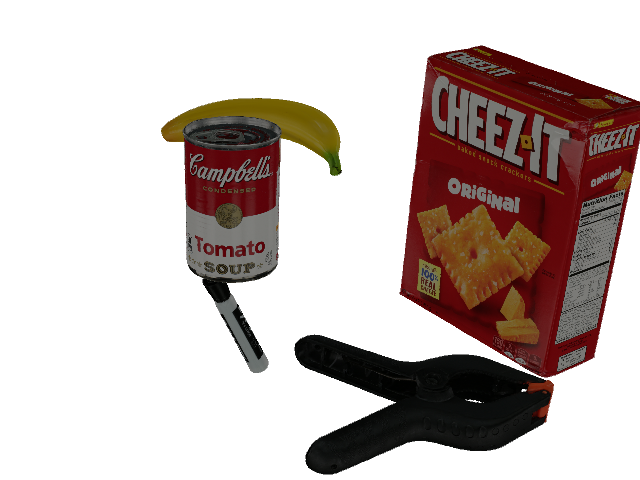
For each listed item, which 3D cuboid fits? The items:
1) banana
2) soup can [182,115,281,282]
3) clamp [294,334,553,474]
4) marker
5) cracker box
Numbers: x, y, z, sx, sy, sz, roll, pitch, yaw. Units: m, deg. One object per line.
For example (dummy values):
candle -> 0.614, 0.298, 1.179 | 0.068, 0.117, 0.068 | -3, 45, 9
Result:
banana -> -0.059, -0.111, 1.042 | 0.198, 0.037, 0.069 | 12, 46, 23
soup can -> -0.063, -0.030, 0.752 | 0.068, 0.102, 0.068 | 2, 23, -1
clamp -> 0.064, 0.108, 0.679 | 0.171, 0.039, 0.120 | 4, 38, 3
marker -> -0.074, 0.071, 0.935 | 0.020, 0.121, 0.020 | -14, 40, 12
cracker box -> 0.147, -0.024, 0.829 | 0.071, 0.214, 0.164 | -17, 34, -36
